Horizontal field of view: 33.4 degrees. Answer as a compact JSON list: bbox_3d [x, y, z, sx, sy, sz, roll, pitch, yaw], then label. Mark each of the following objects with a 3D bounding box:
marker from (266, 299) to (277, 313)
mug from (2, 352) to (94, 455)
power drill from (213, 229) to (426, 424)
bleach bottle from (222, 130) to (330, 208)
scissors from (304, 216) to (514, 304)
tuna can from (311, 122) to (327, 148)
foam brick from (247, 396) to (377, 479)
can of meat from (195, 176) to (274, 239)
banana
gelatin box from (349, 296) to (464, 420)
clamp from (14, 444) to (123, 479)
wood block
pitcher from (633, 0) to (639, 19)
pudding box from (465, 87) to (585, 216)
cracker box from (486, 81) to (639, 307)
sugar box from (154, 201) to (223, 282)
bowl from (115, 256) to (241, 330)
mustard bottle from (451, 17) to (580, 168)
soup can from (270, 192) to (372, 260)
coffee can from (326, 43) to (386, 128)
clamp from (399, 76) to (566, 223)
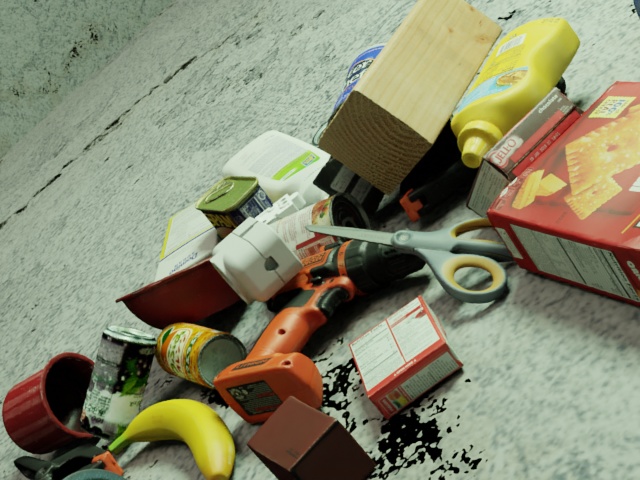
[{"bbox_3d":[-0.053,0.045,1.118,0.020,0.020,0.121,-36,22,5],"label":"marker"},{"bbox_3d":[-0.270,0.173,1.123,0.082,0.093,0.117,-29,-7,32],"label":"mug"},{"bbox_3d":[0.001,0.071,0.940,0.185,0.057,0.187,-22,24,42],"label":"power drill"},{"bbox_3d":[-0.031,-0.066,1.248,0.102,0.068,0.251,-41,25,-8],"label":"bleach bottle"},{"bbox_3d":[0.076,0.016,0.891,0.202,0.016,0.096,-4,46,17],"label":"scissors"},{"bbox_3d":[0.032,-0.129,1.309,0.086,0.033,0.086,-32,23,15],"label":"tuna can"},{"bbox_3d":[-0.008,0.158,0.787,0.053,0.051,0.078,-45,23,-15],"label":"foam brick"},{"bbox_3d":[-0.083,-0.023,1.210,0.057,0.084,0.102,-46,24,-19],"label":"can of meat"},{"bbox_3d":[-0.120,0.175,0.949,0.198,0.037,0.069,-5,55,55],"label":"banana"},{"bbox_3d":[0.066,0.091,0.836,0.073,0.030,0.089,-36,22,6],"label":"gelatin box"},{"bbox_3d":[-0.266,0.244,1.026,0.172,0.039,0.120,-21,29,36],"label":"clamp"},{"bbox_3d":[0.092,-0.154,1.059,0.205,0.090,0.091,-57,2,-40],"label":"wood block"},{"bbox_3d":[0.372,-0.222,0.859,0.149,0.145,0.243,-12,12,-18],"label":"pitcher"},{"bbox_3d":[0.171,-0.066,0.900,0.090,0.039,0.113,-42,-16,-13],"label":"pudding box"},{"bbox_3d":[0.242,-0.037,0.762,0.164,0.072,0.214,-43,23,-12],"label":"cracker box"},{"bbox_3d":[-0.147,0.007,1.302,0.093,0.048,0.176,-31,27,16],"label":"sugar box"},{"bbox_3d":[-0.132,0.054,1.131,0.162,0.055,0.162,-24,2,1],"label":"bowl"},{"bbox_3d":[0.172,-0.129,0.986,0.096,0.058,0.191,-21,25,44],"label":"mustard bottle"},{"bbox_3d":[-0.007,0.001,1.070,0.102,0.068,0.068,-23,26,33],"label":"soup can"},{"bbox_3d":[0.069,-0.146,1.192,0.103,0.102,0.140,-26,24,27],"label":"coffee can"},{"bbox_3d":[0.135,-0.092,1.078,0.209,0.036,0.165,-46,22,-28],"label":"clamp"}]
